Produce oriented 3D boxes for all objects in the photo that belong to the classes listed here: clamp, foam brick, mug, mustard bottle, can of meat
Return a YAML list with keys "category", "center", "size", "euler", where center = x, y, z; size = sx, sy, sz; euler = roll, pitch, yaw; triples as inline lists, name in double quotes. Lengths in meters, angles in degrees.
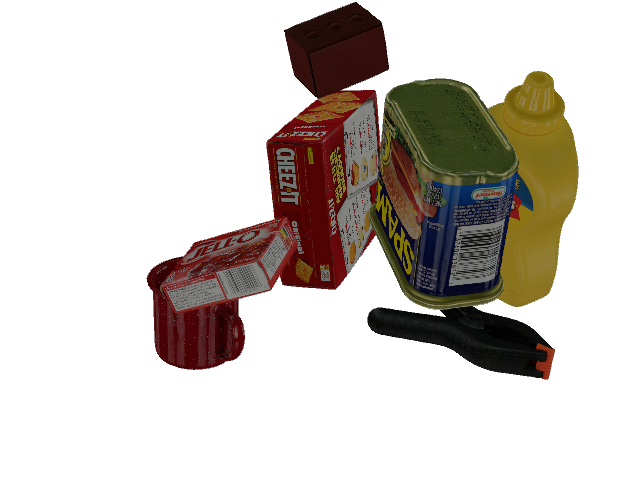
- category: "clamp"
  center: [0.143, 0.081, 1.002]
  size: [0.172, 0.039, 0.120]
  euler: [20, 32, 24]
- category: "foam brick"
  center: [0.016, -0.174, 0.975]
  size: [0.078, 0.051, 0.053]
  euler: [-25, 41, -14]
- category: "mug"
  center: [-0.112, 0.075, 1.027]
  size: [0.093, 0.081, 0.117]
  euler: [-21, 35, -40]
- category: "mustard bottle"
  center: [0.144, -0.044, 0.778]
  size: [0.058, 0.096, 0.192]
  euler: [-20, -38, -18]
- category: "can of meat"
  center: [0.065, -0.028, 0.576]
  size: [0.057, 0.084, 0.102]
  euler: [-6, 38, -12]

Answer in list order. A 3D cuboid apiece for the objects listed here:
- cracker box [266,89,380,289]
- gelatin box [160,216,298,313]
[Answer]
- category: "cracker box"
  center: [0.011, -0.063, 1.183]
  size: [0.072, 0.164, 0.213]
  euler: [1, 22, 19]
- category: "gelatin box"
  center: [-0.070, 0.018, 0.821]
  size: [0.089, 0.030, 0.073]
  euler: [-15, 22, 24]
